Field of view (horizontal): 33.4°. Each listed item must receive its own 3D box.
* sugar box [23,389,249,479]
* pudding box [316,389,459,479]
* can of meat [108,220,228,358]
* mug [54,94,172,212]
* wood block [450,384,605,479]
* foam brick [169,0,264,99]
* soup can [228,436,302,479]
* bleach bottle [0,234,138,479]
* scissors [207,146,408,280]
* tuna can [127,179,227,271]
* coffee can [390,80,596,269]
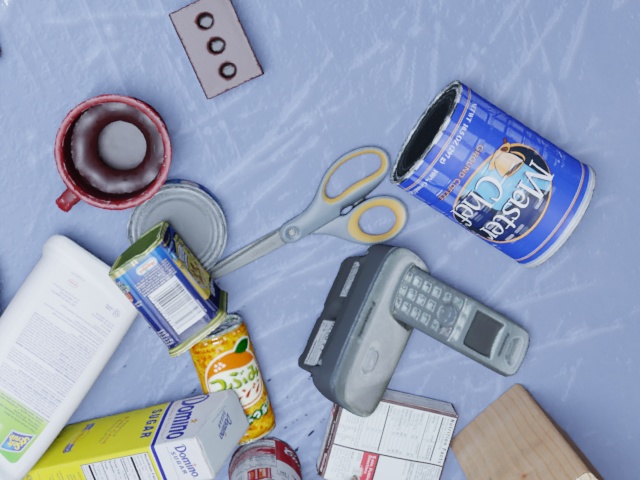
[{"bbox_3d":[-0.157,0.178,0.906,0.176,0.093,0.048,-18,103,20],"label":"sugar box"},{"bbox_3d":[0.061,0.185,0.978,0.113,0.039,0.090,13,99,-9],"label":"pudding box"},{"bbox_3d":[-0.122,0.037,0.867,0.057,0.102,0.084,-36,102,3],"label":"can of meat"},{"bbox_3d":[-0.175,-0.068,0.887,0.093,0.081,0.117,41,96,-11],"label":"mug"},{"bbox_3d":[0.189,0.212,0.907,0.090,0.206,0.091,-42,101,4],"label":"wood block"},{"bbox_3d":[-0.086,-0.163,0.890,0.053,0.051,0.078,-25,102,1],"label":"foam brick"},{"bbox_3d":[-0.048,0.224,0.946,0.068,0.102,0.068,-1,100,-4],"label":"soup can"},{"bbox_3d":[-0.253,0.124,0.880,0.102,0.068,0.250,37,72,-10],"label":"bleach bottle"},{"bbox_3d":[-0.006,0.001,0.947,0.202,0.016,0.096,-43,101,5],"label":"scissors"},{"bbox_3d":[-0.123,-0.009,0.927,0.086,0.034,0.086,-1,101,-4],"label":"tuna can"},{"bbox_3d":[0.145,-0.055,0.902,0.140,0.103,0.103,32,98,-9],"label":"coffee can"}]
